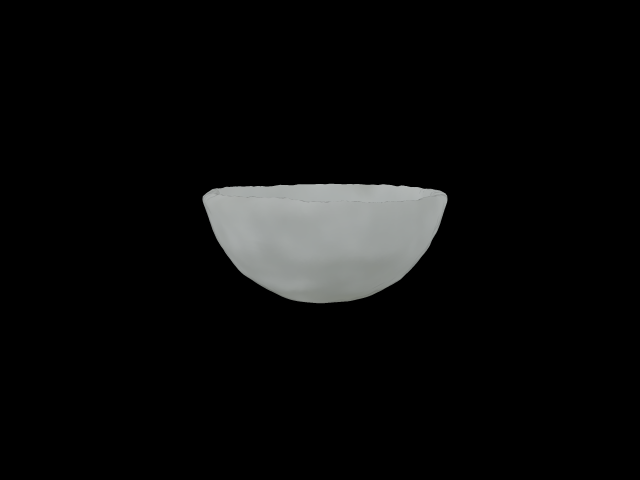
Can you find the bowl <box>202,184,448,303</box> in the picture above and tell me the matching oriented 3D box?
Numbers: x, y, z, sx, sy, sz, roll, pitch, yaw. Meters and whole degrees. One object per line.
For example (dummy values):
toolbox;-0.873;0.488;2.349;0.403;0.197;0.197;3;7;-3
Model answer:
bowl;0.004;0.001;0.400;0.167;0.075;0.167;0;9;0
